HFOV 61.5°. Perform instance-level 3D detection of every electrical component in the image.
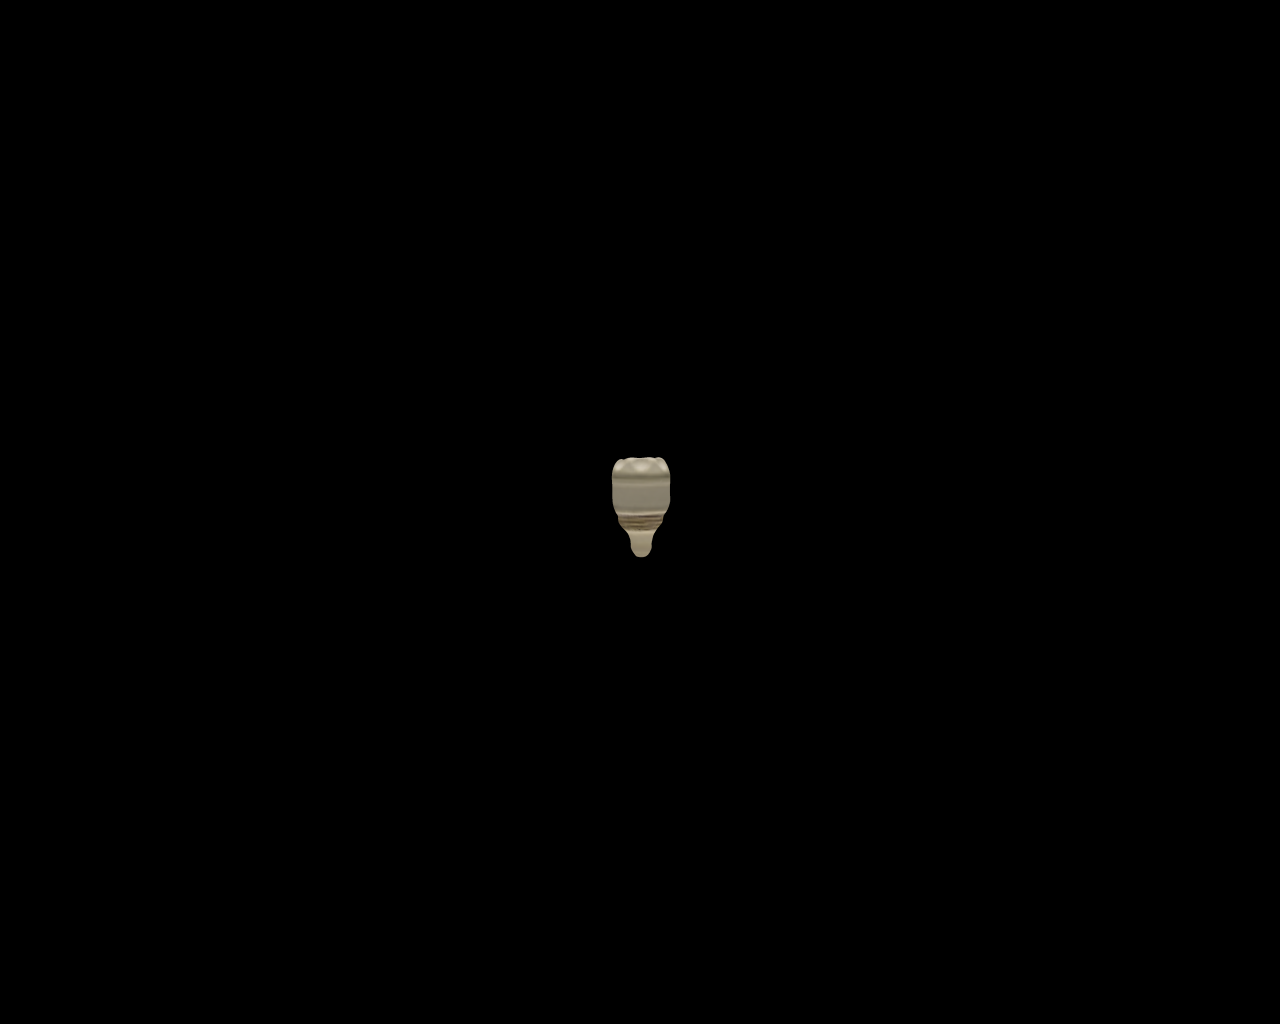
[{"bbox_3d":[0.001,-0.003,0.650,0.035,0.061,0.035,0,5,0],"label":"electrical component"}]
